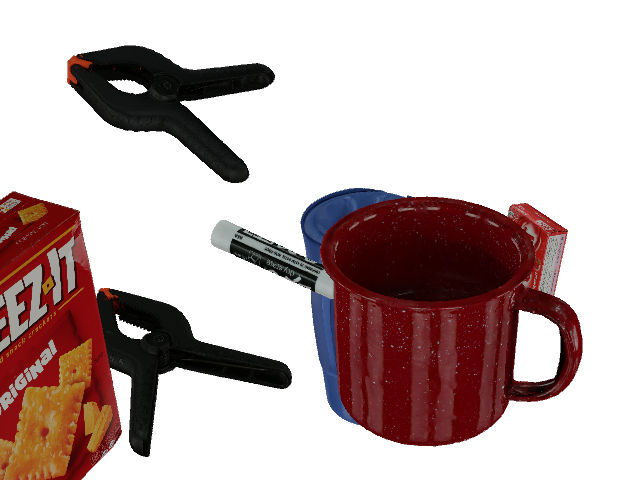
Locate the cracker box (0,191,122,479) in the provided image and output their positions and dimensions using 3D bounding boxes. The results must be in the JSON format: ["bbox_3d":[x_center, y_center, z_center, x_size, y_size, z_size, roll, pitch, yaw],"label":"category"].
[{"bbox_3d":[-0.222,0.100,0.744,0.072,0.214,0.164,14,36,23],"label":"cracker box"}]

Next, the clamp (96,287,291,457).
[{"bbox_3d":[-0.138,0.104,0.989,0.164,0.036,0.210,-16,39,-30],"label":"clamp"}]

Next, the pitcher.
[{"bbox_3d":[0.048,0.080,1.126,0.149,0.243,0.145,-13,31,-14],"label":"pitcher"}]

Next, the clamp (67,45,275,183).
[{"bbox_3d":[-0.120,-0.124,0.885,0.171,0.120,0.039,25,-39,-4],"label":"clamp"}]

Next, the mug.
[{"bbox_3d":[0.058,0.039,0.478,0.117,0.081,0.093,11,33,21],"label":"mug"}]

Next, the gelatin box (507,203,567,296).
[{"bbox_3d":[0.237,0.013,1.200,0.030,0.089,0.073,-10,31,-25],"label":"gelatin box"}]

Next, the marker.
[{"bbox_3d":[-0.015,0.018,0.672,0.121,0.020,0.020,24,9,21],"label":"marker"}]
